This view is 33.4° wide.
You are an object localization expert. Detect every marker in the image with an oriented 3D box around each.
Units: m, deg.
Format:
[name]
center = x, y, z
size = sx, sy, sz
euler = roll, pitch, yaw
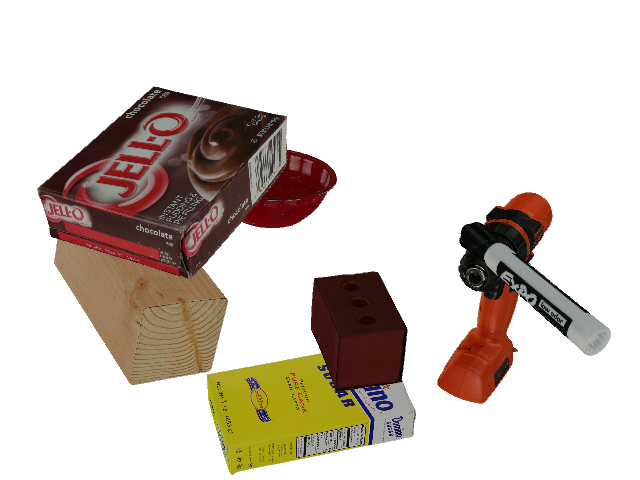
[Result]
[marker]
center = 0.121, 0.024, 0.621
size = 0.020, 0.020, 0.121
euler = 0, 31, -35

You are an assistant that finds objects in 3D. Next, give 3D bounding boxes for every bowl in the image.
[bowl]
center = -0.063, -0.059, 1.293
size = 0.162, 0.055, 0.162
euler = 4, 26, -2

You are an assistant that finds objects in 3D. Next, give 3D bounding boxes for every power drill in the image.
[power drill]
center = 0.164, 0.060, 1.026
size = 0.057, 0.188, 0.184
euler = 22, 30, 21

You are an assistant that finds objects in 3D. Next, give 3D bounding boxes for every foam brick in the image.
[foam brick]
center = 0.027, 0.066, 0.791
size = 0.053, 0.051, 0.078
euler = -6, 33, -13

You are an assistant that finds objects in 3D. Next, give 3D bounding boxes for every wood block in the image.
[wood block]
center = -0.185, 0.039, 1.068
size = 0.090, 0.091, 0.206
euler = -6, 35, -34

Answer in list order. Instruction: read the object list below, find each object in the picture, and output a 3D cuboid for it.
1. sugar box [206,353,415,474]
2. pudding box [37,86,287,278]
[sugar box]
center = -0.010, 0.152, 0.986
size = 0.176, 0.048, 0.093
euler = -12, 43, -11
[pudding box]
center = -0.081, -0.035, 0.576
size = 0.090, 0.039, 0.113
euler = 16, 41, 21
